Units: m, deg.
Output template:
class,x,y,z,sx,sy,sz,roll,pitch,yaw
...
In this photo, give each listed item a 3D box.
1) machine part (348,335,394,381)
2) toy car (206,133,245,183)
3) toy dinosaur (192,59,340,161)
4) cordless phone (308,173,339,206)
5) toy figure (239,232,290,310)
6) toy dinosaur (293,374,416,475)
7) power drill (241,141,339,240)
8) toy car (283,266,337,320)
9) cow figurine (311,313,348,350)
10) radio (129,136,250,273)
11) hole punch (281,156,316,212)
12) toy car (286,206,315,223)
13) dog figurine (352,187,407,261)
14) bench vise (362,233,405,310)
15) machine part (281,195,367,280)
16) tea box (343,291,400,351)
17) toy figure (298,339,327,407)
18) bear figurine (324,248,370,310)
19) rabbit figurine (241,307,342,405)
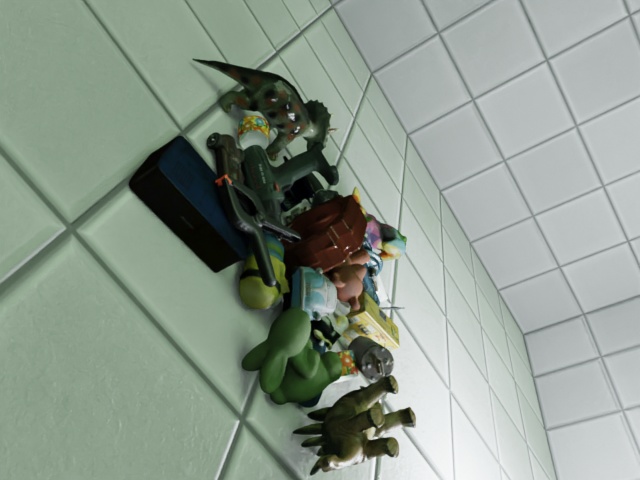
class,x,y,z,sx,sy,sz,roll,pitch,yaw
machine part,0.111,0.263,1.208,0.079,0.079,0.243,64,-6,1
toy car,-0.187,-0.139,1.123,0.089,0.053,0.202,38,33,-51
toy dinosaur,-0.105,-0.330,1.309,0.404,0.192,0.131,40,31,-45
cordless phone,-0.006,-0.126,1.473,0.184,0.089,0.146,56,23,11
toy figure,-0.114,0.052,1.046,0.089,0.082,0.180,23,51,-30
toy dinosaur,0.066,0.326,0.985,0.105,0.199,0.471,68,18,8
power drill,-0.064,-0.123,1.205,0.232,0.207,0.086,63,-9,17
toy car,-0.019,0.119,1.067,0.161,0.103,0.109,119,-24,-66
cow figurine,-0.010,0.155,1.175,0.167,0.068,0.098,58,30,-11
radio,-0.218,-0.065,0.958,0.229,0.073,0.131,52,25,-29
hole punch,-0.078,-0.133,1.321,0.142,0.092,0.116,58,-6,-6
toy car,-0.005,-0.018,1.345,0.201,0.073,0.056,41,32,-42
dog figurine,0.144,-0.047,1.568,0.108,0.192,0.219,-56,133,-56
bench vise,0.124,0.084,1.459,0.223,0.129,0.241,51,30,-36
machine part,-0.002,-0.004,1.176,0.087,0.201,0.201,57,24,-20
tea box,0.116,0.213,1.333,0.169,0.098,0.068,49,28,-34
toy figure,-0.016,0.256,1.062,0.058,0.064,0.154,26,32,-10
bear figurine,0.064,0.063,1.233,0.120,0.132,0.196,51,-3,-21
rabbit figurine,-0.058,0.195,0.944,0.159,0.121,0.170,-28,128,-28
